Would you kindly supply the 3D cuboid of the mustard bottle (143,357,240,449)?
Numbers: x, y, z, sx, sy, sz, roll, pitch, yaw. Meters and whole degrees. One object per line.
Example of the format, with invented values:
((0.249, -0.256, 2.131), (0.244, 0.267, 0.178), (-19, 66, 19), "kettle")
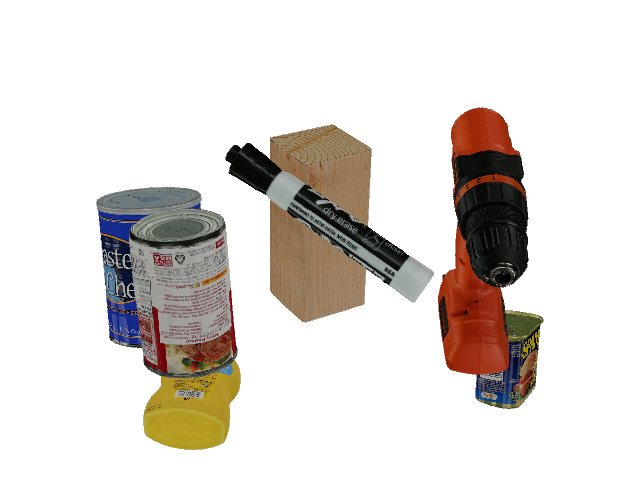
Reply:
((-0.147, 0.174, 1.283), (0.096, 0.058, 0.191), (3, 25, 3), "mustard bottle")

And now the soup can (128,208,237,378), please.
((-0.096, 0.036, 0.750), (0.068, 0.102, 0.068), (-3, 21, 1), "soup can")

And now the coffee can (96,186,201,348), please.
((-0.166, 0.025, 1.067), (0.103, 0.140, 0.103), (-2, 14, 0), "coffee can")

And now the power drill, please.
((0.128, 0.016, 0.835), (0.057, 0.188, 0.184), (2, 41, 2), "power drill")

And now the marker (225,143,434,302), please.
((0.003, -0.011, 0.539), (0.121, 0.020, 0.020), (35, 4, 7), "marker")

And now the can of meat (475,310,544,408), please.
((0.210, 0.132, 1.191), (0.058, 0.084, 0.101), (8, 13, 25), "can of meat")

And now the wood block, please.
((-0.003, -0.020, 1.267), (0.090, 0.206, 0.090), (-15, 32, -27), "wood block")
